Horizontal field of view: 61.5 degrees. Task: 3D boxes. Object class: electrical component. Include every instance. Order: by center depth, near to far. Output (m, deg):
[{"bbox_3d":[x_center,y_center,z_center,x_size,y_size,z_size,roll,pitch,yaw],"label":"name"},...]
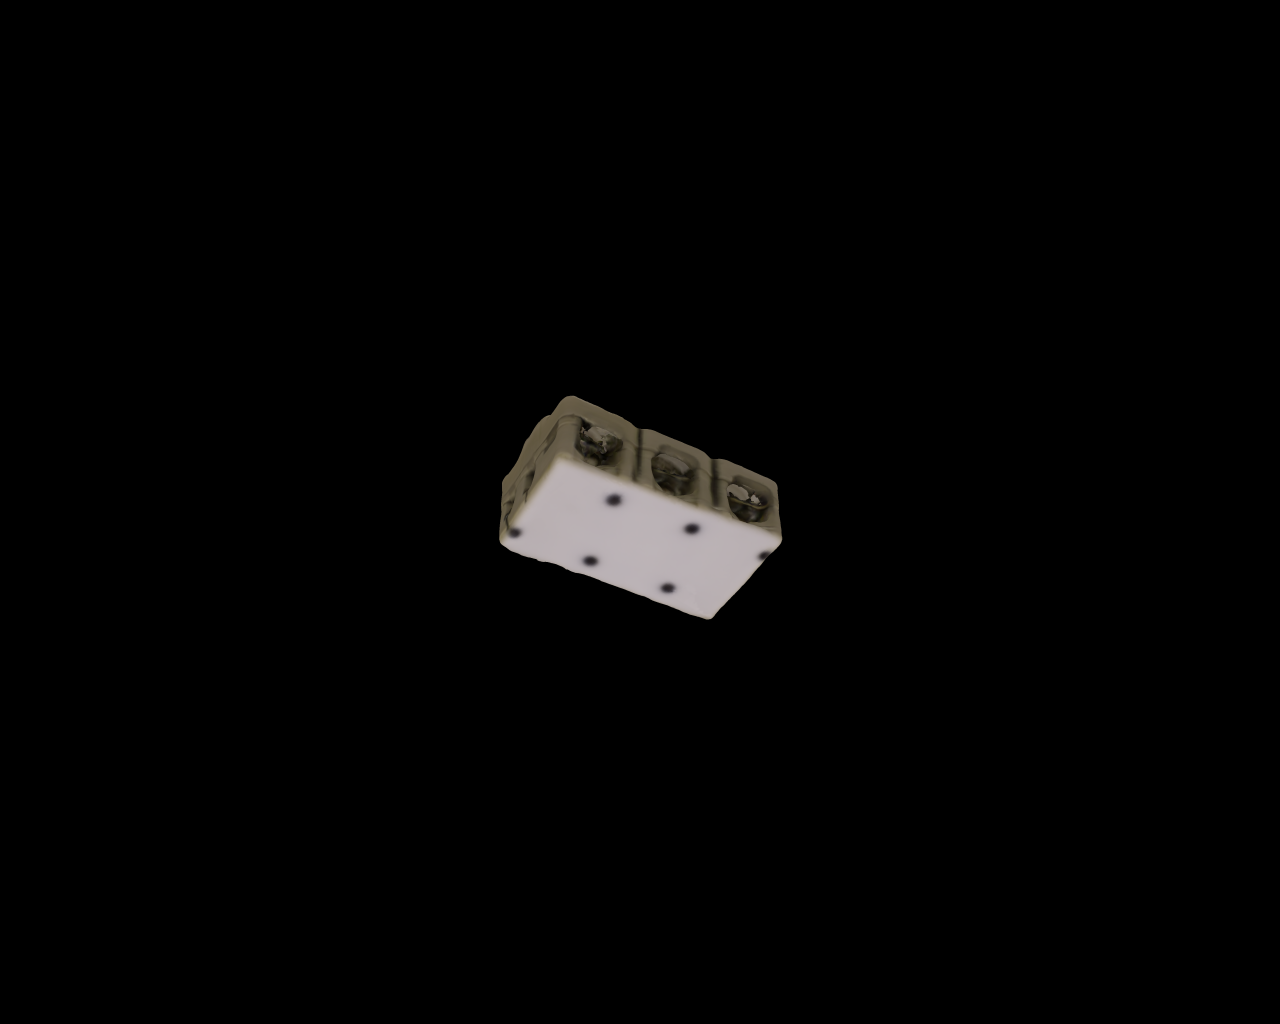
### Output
[{"bbox_3d":[0.001,-0.003,0.650,0.150,0.062,0.089,22,-48,-21],"label":"electrical component"}]
